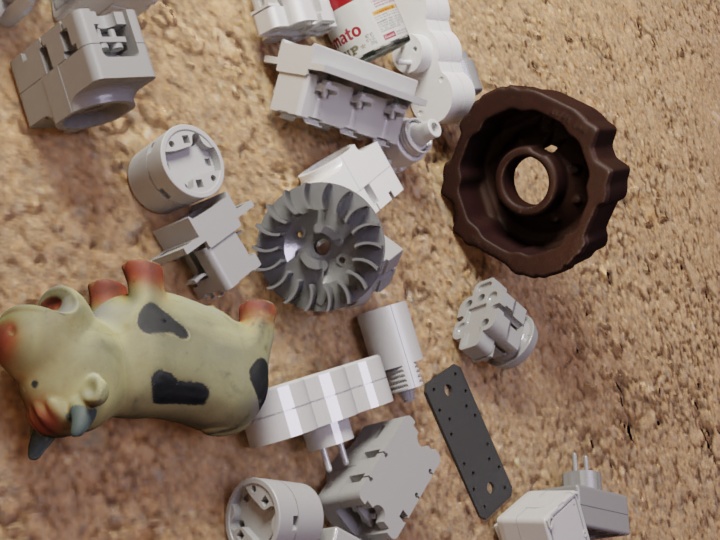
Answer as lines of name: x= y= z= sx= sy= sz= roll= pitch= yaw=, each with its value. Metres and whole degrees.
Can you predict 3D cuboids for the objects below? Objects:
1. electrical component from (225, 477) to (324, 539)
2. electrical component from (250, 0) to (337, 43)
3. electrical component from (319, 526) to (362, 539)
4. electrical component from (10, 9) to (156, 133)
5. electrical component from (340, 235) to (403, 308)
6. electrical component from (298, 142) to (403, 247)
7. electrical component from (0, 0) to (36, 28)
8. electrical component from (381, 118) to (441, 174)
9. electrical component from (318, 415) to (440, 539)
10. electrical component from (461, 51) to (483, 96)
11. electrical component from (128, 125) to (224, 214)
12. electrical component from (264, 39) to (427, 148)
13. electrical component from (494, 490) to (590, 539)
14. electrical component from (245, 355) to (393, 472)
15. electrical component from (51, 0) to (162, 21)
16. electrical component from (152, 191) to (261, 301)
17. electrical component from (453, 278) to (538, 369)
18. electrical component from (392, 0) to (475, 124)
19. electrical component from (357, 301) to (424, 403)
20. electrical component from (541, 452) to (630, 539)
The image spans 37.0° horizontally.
electrical component: x=-0.059 y=0.174 z=0.754 sx=0.047 sy=0.055 sz=0.055 roll=14 pitch=65 yaw=-47
electrical component: x=-0.060 y=-0.229 z=0.912 sx=0.078 sy=0.058 sz=0.057 roll=-14 pitch=88 yaw=-48
electrical component: x=-0.012 y=0.239 z=0.782 sx=0.083 sy=0.047 sz=0.075 roll=36 pitch=52 yaw=-31
electrical component: x=-0.184 y=-0.129 z=0.716 sx=0.050 sy=0.089 sz=0.055 roll=-14 pitch=85 yaw=-48
electrical component: x=0.000 y=0.000 z=0.885 sx=0.048 sy=0.066 sz=0.055 roll=37 pitch=48 yaw=17
electrical component: x=-0.014 y=-0.067 z=0.899 sx=0.089 sy=0.050 sz=0.055 roll=-42 pitch=107 yaw=-46
electrical component: x=-0.232 y=-0.204 z=0.721 sx=0.058 sy=0.057 sz=0.078 roll=40 pitch=49 yaw=-29
electrical component: x=0.045 y=-0.118 z=0.973 sx=0.048 sy=0.062 sz=0.048 roll=20 pitch=61 yaw=-41
electrical component: x=0.012 y=0.162 z=0.831 sx=0.050 sy=0.056 sz=0.089 roll=54 pitch=44 yaw=-16
electrical component: x=0.094 y=-0.202 z=1.075 sx=0.040 sy=0.040 sz=0.078 roll=-14 pitch=84 yaw=-48
electrical component: x=-0.134 y=-0.071 z=0.777 sx=0.055 sy=0.047 sz=0.055 roll=20 pitch=61 yaw=-40
electrical component: x=-0.015 y=-0.148 z=0.916 sx=0.121 sy=0.079 sz=0.063 roll=10 pitch=97 yaw=-44
electrical component: x=0.167 y=0.251 z=0.959 sx=0.062 sy=0.061 sz=0.096 roll=-24 pitch=100 yaw=-49
electrical component: x=-0.027 y=0.114 z=0.812 sx=0.138 sy=0.052 sz=0.073 roll=-12 pitch=83 yaw=-48
electrical component: x=-0.191 y=-0.228 z=0.771 sx=0.061 sy=0.062 sz=0.096 roll=1 pitch=74 yaw=-47
electrical component: x=-0.109 y=-0.016 z=0.787 sx=0.081 sy=0.042 sz=0.063 roll=-43 pitch=110 yaw=-46
electrical component: x=0.127 y=0.055 z=0.994 sx=0.057 sy=0.058 sz=0.078 roll=39 pitch=50 yaw=-26
electrical component: x=0.056 y=-0.206 z=1.027 sx=0.074 sy=0.052 sz=0.138 roll=-9 pitch=81 yaw=-47
electrical component: x=0.029 y=0.071 z=0.895 sx=0.043 sy=0.043 sz=0.081 roll=-12 pitch=84 yaw=-48
electrical component: x=0.213 y=0.213 z=1.028 sx=0.083 sy=0.047 sz=0.075 roll=21 pitch=60 yaw=-40
